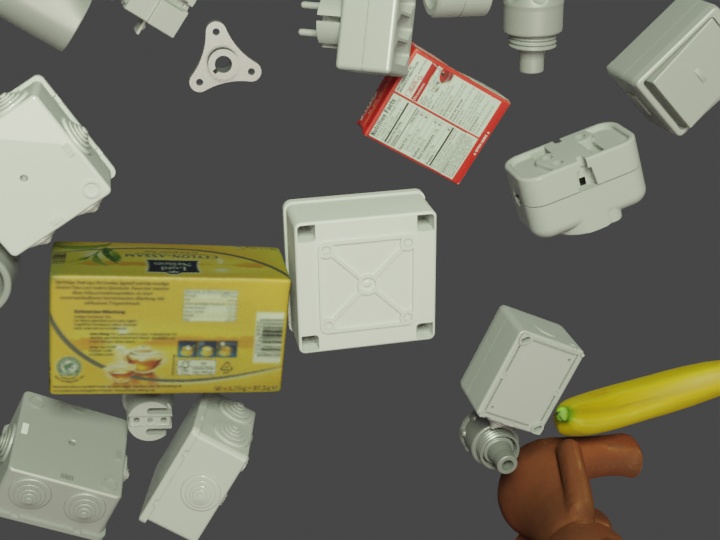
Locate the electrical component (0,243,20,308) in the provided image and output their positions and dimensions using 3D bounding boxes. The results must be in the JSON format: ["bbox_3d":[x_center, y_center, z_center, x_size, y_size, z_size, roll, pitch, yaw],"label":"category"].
[{"bbox_3d":[-0.270,0.001,0.757,0.055,0.047,0.055,-5,114,-11],"label":"electrical component"}]

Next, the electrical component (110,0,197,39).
[{"bbox_3d":[-0.138,-0.189,0.706,0.055,0.048,0.066,28,105,-30],"label":"electrical component"}]

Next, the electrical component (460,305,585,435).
[{"bbox_3d":[0.127,0.085,0.879,0.062,0.061,0.096,19,108,-20],"label":"electrical component"}]

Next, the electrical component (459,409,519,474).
[{"bbox_3d":[0.114,0.147,0.903,0.048,0.062,0.048,-5,115,-11],"label":"electrical component"}]

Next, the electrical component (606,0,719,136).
[{"bbox_3d":[0.246,-0.156,0.801,0.096,0.061,0.062,-44,115,8],"label":"electrical component"}]

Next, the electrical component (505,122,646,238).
[{"bbox_3d":[0.167,-0.066,0.826,0.095,0.053,0.059,-21,116,-3],"label":"electrical component"}]

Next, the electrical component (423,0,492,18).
[{"bbox_3d":[0.084,-0.242,0.730,0.074,0.052,0.138,-5,114,-11],"label":"electrical component"}]

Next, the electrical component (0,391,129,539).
[{"bbox_3d":[-0.223,0.144,0.803,0.100,0.099,0.048,21,120,-21],"label":"electrical component"}]

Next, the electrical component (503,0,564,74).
[{"bbox_3d":[0.125,-0.174,0.775,0.043,0.043,0.062,-7,116,-10],"label":"electrical component"}]

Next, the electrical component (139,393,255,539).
[{"bbox_3d":[-0.123,0.148,0.829,0.048,0.099,0.099,29,104,-10],"label":"electrical component"}]

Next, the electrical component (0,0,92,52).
[{"bbox_3d":[-0.207,-0.193,0.688,0.077,0.043,0.079,29,104,-23],"label":"electrical component"}]

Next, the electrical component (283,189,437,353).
[{"bbox_3d":[0.000,0.000,0.815,0.109,0.056,0.108,-6,114,-11],"label":"electrical component"}]

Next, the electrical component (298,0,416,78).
[{"bbox_3d":[-0.006,-0.170,0.741,0.077,0.047,0.065,9,99,17],"label":"electrical component"}]

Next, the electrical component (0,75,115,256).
[{"bbox_3d":[-0.228,-0.070,0.735,0.100,0.048,0.099,-33,116,3],"label":"electrical component"}]

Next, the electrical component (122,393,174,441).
[{"bbox_3d":[-0.163,0.105,0.828,0.040,0.046,0.040,-5,114,-11],"label":"electrical component"}]
